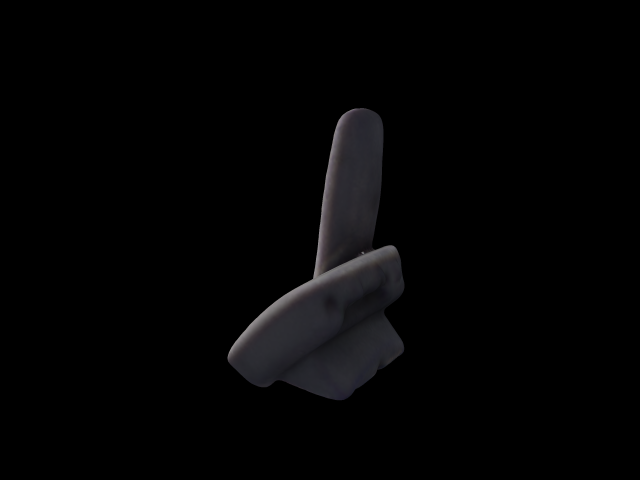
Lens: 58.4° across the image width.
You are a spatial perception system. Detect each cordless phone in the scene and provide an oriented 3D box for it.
[{"bbox_3d":[0.004,0.001,0.400,0.094,0.185,0.148,5,11,24],"label":"cordless phone"}]
